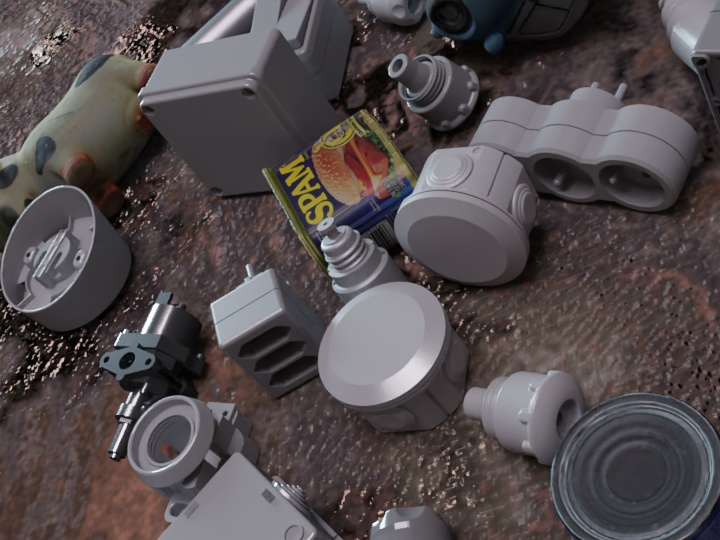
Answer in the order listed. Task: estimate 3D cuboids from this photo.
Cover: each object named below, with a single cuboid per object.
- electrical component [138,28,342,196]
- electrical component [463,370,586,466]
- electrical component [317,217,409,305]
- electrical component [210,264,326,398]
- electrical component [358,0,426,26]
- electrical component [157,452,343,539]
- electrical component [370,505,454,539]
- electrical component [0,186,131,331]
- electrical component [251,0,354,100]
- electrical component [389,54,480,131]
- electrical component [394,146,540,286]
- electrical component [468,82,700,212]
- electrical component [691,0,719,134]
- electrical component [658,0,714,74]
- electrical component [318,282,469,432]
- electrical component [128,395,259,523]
[{"bbox_3d":[-0.083,-0.110,0.775,0.109,0.108,0.056,-3,52,32],"label":"electrical component"},{"bbox_3d":[0.083,0.074,0.564,0.062,0.048,0.048,5,59,44],"label":"electrical component"},{"bbox_3d":[0.000,0.000,0.658,0.040,0.078,0.040,-27,30,17],"label":"electrical component"},{"bbox_3d":[-0.058,0.027,0.679,0.047,0.065,0.076,-31,44,10],"label":"electrical component"},{"bbox_3d":[0.022,-0.210,0.837,0.061,0.035,0.035,22,70,45],"label":"electrical component"},{"bbox_3d":[-0.062,0.160,0.589,0.099,0.048,0.100,-48,44,-8],"label":"electrical component"},{"bbox_3d":[0.028,0.153,0.538,0.043,0.043,0.062,-20,48,20],"label":"electrical component"},{"bbox_3d":[-0.226,-0.006,0.819,0.099,0.064,0.099,-18,48,21],"label":"electrical component"},{"bbox_3d":[-0.049,-0.179,0.841,0.062,0.061,0.096,-11,51,28],"label":"electrical component"},{"bbox_3d":[0.047,-0.126,0.729,0.048,0.062,0.048,-24,56,40],"label":"electrical component"},{"bbox_3d":[0.065,-0.031,0.635,0.080,0.080,0.051,-1,51,34],"label":"electrical component"},{"bbox_3d":[0.137,-0.084,0.646,0.138,0.052,0.073,12,64,39],"label":"electrical component"},{"bbox_3d":[0.225,-0.115,0.580,0.062,0.096,0.061,11,63,39],"label":"electrical component"},{"bbox_3d":[0.208,-0.147,0.657,0.040,0.040,0.078,-34,44,6],"label":"electrical component"},{"bbox_3d":[0.021,0.051,0.618,0.080,0.051,0.080,-18,48,22],"label":"electrical component"},{"bbox_3d":[-0.102,0.111,0.648,0.058,0.057,0.078,-1,56,34],"label":"electrical component"}]
